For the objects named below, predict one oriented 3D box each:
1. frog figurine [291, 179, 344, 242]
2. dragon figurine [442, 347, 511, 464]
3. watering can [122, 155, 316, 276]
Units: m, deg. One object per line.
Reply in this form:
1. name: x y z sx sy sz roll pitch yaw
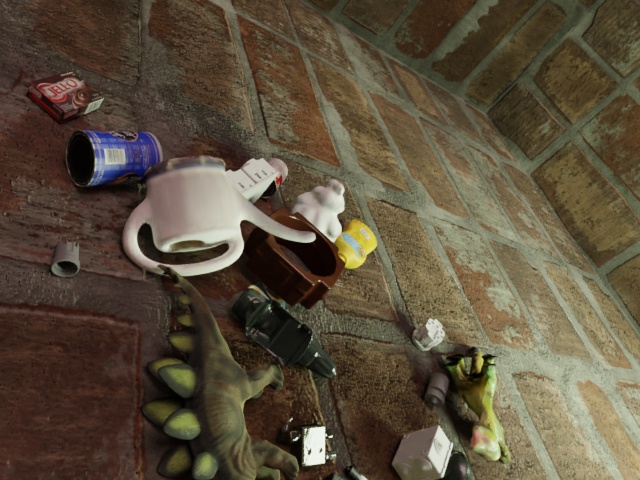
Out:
1. frog figurine: 0.004 -0.062 1.228 0.139 0.157 0.124 53 34 14
2. dragon figurine: 0.378 0.385 1.187 0.409 0.121 0.245 10 65 -67
3. watering can: -0.193 -0.054 0.970 0.349 0.102 0.227 -10 75 -20
